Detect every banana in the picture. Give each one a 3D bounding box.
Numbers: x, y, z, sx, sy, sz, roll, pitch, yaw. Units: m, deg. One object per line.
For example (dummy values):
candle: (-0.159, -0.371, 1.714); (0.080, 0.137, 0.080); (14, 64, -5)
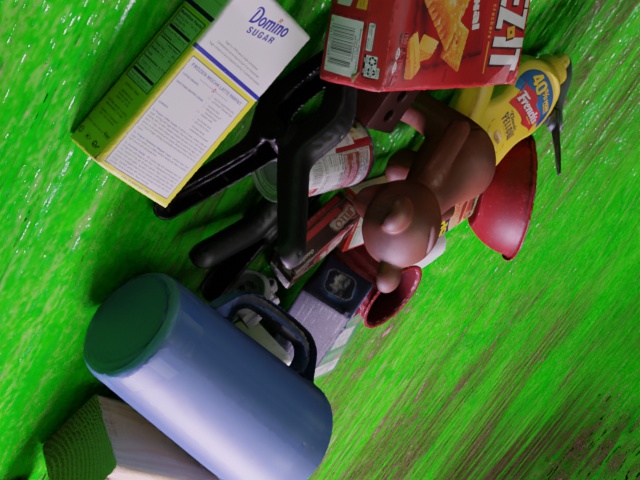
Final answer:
banana: (0.141, -0.132, 1.122); (0.037, 0.069, 0.198); (6, 130, -22)

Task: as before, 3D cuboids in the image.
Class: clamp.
clamp: (-0.059, -0.007, 1.036); (0.171, 0.039, 0.120); (-37, 169, -22)
clamp: (-0.040, -0.079, 0.894); (0.210, 0.165, 0.036); (-62, 143, -21)

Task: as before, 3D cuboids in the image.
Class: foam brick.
foam brick: (0.060, -0.147, 0.997); (0.078, 0.051, 0.052); (-56, 153, 18)

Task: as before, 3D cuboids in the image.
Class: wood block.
wood block: (-0.164, 0.236, 1.080); (0.091, 0.090, 0.205); (-44, 138, 19)

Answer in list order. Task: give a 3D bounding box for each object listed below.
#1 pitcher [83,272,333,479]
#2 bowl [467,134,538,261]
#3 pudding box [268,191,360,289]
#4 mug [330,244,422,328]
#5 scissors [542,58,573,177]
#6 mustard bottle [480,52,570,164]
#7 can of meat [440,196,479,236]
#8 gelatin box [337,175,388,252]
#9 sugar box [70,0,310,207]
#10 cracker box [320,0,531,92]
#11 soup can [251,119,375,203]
pitcher: (-0.099, 0.126, 0.997); (0.145, 0.149, 0.242); (-31, 132, 14)
bowl: (0.219, -0.057, 1.317); (0.162, 0.055, 0.162); (-173, -89, -86)
pudding box: (-0.007, 0.001, 1.084); (0.090, 0.039, 0.113); (-41, 178, -12)
mug: (0.049, 0.048, 1.228); (0.117, 0.082, 0.093); (-36, 153, -22)
scissors: (0.268, -0.132, 1.258); (0.096, 0.016, 0.201); (126, -18, -56)
mustard bottle: (0.217, -0.155, 1.214); (0.191, 0.058, 0.096); (-41, 131, -21)
can of meat: (0.145, -0.051, 1.266); (0.083, 0.057, 0.102); (-33, 152, -33)
gelatin box: (0.055, -0.033, 1.183); (0.089, 0.030, 0.073); (-21, 143, -42)
sugar box: (-0.096, -0.116, 0.803); (0.176, 0.048, 0.093); (-50, 146, 2)
cracker box: (0.101, -0.211, 0.891); (0.213, 0.072, 0.164); (-12, 117, -49)
soup can: (-0.007, -0.075, 0.981); (0.102, 0.069, 0.069); (-18, 142, -45)
